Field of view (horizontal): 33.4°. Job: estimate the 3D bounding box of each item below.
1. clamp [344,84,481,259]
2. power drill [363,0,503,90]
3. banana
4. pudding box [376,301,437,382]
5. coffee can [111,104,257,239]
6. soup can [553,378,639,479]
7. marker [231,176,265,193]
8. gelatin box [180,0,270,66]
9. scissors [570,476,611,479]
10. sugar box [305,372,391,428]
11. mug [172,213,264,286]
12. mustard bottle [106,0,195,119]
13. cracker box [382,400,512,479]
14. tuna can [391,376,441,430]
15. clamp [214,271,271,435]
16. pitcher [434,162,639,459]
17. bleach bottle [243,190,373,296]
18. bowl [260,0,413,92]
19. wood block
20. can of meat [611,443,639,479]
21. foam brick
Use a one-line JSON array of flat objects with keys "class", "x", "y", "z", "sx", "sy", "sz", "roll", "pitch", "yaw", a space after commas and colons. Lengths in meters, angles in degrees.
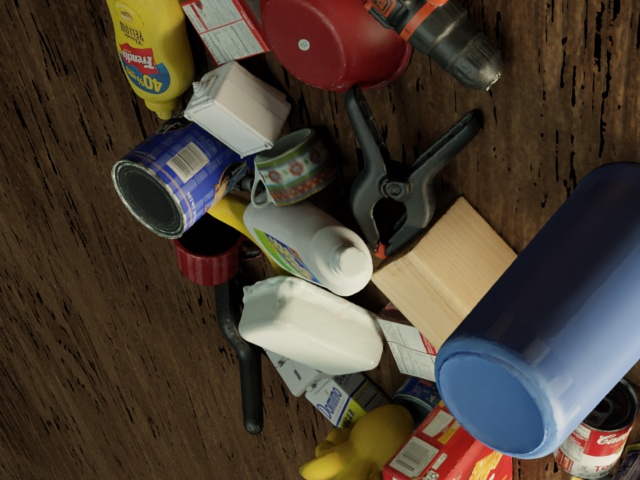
[{"class": "clamp", "x": 0.062, "y": -0.062, "z": 0.969, "sx": 0.120, "sy": 0.039, "sz": 0.172, "roll": 24, "pitch": 124, "yaw": 5}, {"class": "power drill", "x": 0.096, "y": -0.215, "z": 0.795, "sx": 0.184, "sy": 0.057, "sz": 0.188, "roll": 43, "pitch": 149, "yaw": 2}, {"class": "banana", "x": -0.066, "y": 0.007, "z": 1.237, "sx": 0.197, "sy": 0.069, "sz": 0.037, "roll": 59, "pitch": 172, "yaw": -32}, {"class": "pudding box", "x": 0.125, "y": 0.115, "z": 1.173, "sx": 0.114, "sy": 0.039, "sz": 0.090, "roll": 12, "pitch": 137, "yaw": 45}, {"class": "coffee can", "x": -0.137, "y": -0.084, "z": 1.142, "sx": 0.103, "sy": 0.140, "sz": 0.103, "roll": 30, "pitch": 146, "yaw": 22}, {"class": "soup can", "x": 0.271, "y": 0.185, "z": 1.057, "sx": 0.069, "sy": 0.068, "sz": 0.102, "roll": 29, "pitch": 146, "yaw": 23}, {"class": "marker", "x": -0.097, "y": -0.066, "z": 1.233, "sx": 0.121, "sy": 0.020, "sz": 0.020, "roll": 10, "pitch": 135, "yaw": 44}, {"class": "gelatin box", "x": -0.085, "y": -0.213, "z": 1.035, "sx": 0.089, "sy": 0.030, "sz": 0.073, "roll": -3, "pitch": 127, "yaw": 51}, {"class": "scissors", "x": 0.361, "y": 0.313, "z": 1.155, "sx": 0.202, "sy": 0.016, "sz": 0.096, "roll": 30, "pitch": 147, "yaw": 23}, {"class": "sugar box", "x": 0.066, "y": 0.236, "z": 1.377, "sx": 0.176, "sy": 0.048, "sz": 0.093, "roll": 41, "pitch": 148, "yaw": 2}, {"class": "mug", "x": -0.123, "y": 0.004, "z": 1.294, "sx": 0.117, "sy": 0.093, "sz": 0.081, "roll": 2, "pitch": 149, "yaw": -2}, {"class": "mustard bottle", "x": -0.176, "y": -0.204, "z": 1.123, "sx": 0.096, "sy": 0.058, "sz": 0.192, "roll": 29, "pitch": 146, "yaw": 26}, {"class": "cracker box", "x": 0.152, "y": 0.277, "z": 1.212, "sx": 0.072, "sy": 0.164, "sz": 0.214, "roll": 26, "pitch": 144, "yaw": 31}, {"class": "tuna can", "x": 0.128, "y": 0.204, "z": 1.278, "sx": 0.086, "sy": 0.033, "sz": 0.086, "roll": 30, "pitch": 146, "yaw": 22}, {"class": "clamp", "x": -0.080, "y": 0.126, "z": 1.374, "sx": 0.036, "sy": 0.164, "sz": 0.210, "roll": -18, "pitch": 93, "yaw": 28}, {"class": "pitcher", "x": 0.190, "y": 0.056, "z": 0.828, "sx": 0.145, "sy": 0.242, "sz": 0.149, "roll": 32, "pitch": 141, "yaw": 25}, {"class": "bleach bottle", "x": -0.007, "y": 0.001, "z": 1.073, "sx": 0.102, "sy": 0.068, "sz": 0.251, "roll": 50, "pitch": 173, "yaw": -14}, {"class": "bowl", "x": 0.001, "y": -0.188, "z": 0.941, "sx": 0.162, "sy": 0.055, "sz": 0.162, "roll": 30, "pitch": 147, "yaw": 22}, {"class": "wood block", "x": 0.160, "y": 0.071, "z": 1.029, "sx": 0.206, "sy": 0.090, "sz": 0.090, "roll": 46, "pitch": 150, "yaw": -4}, {"class": "can of meat", "x": 0.333, "y": 0.269, "z": 1.069, "sx": 0.102, "sy": 0.083, "sz": 0.058, "roll": 49, "pitch": 149, "yaw": -9}, {"class": "foam brick", "x": 0.057, "y": -0.034, "z": 1.060, "sx": 0.051, "sy": 0.053, "sz": 0.078, "roll": 51, "pitch": 148, "yaw": -11}]
